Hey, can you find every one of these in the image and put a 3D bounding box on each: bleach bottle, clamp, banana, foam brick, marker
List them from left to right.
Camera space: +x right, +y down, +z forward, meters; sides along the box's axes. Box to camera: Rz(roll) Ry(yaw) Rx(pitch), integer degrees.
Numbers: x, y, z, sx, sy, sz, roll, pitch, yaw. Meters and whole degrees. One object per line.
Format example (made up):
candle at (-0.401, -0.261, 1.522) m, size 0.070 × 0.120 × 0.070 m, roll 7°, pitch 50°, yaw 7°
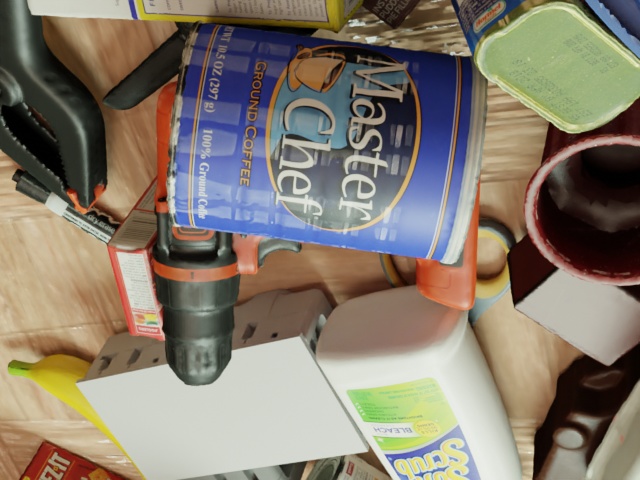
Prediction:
clamp at (-0.184, -0.106, 0.647) m, size 0.165 × 0.036 × 0.210 m, roll -8°, pitch 126°, yaw 40°
marker at (-0.156, -0.013, 0.731) m, size 0.121 × 0.020 × 0.020 m, roll 32°, pitch 129°, yaw -7°
banana at (-0.157, 0.151, 0.848) m, size 0.197 × 0.037 × 0.070 m, roll 48°, pitch 144°, yaw -17°
clamp at (-0.075, -0.137, 0.598) m, size 0.172 × 0.039 × 0.120 m, roll -8°, pitch 130°, yaw 25°
bleach bottle at (0.094, 0.144, 0.721) m, size 0.103 × 0.068 × 0.250 m, roll -11°, pitch 124°, yaw 30°
foam brick at (0.156, 0.027, 0.627) m, size 0.078 × 0.053 × 0.051 m, roll 31°, pitch 124°, yaw -18°

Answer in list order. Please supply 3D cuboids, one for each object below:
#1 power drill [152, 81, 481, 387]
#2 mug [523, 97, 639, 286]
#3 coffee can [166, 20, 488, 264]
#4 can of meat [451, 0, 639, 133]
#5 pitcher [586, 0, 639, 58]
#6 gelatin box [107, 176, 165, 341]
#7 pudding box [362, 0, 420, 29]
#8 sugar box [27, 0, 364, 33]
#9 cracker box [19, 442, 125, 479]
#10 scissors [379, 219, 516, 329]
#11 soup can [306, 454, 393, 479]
power drill at (-0.004, 0.001, 0.619) m, size 0.187 × 0.057 × 0.184 m, roll 1°, pitch 109°, yaw -1°
mug at (0.170, -0.032, 0.568) m, size 0.117 × 0.081 × 0.093 m, roll 21°, pitch 130°, yaw 2°
coffee can at (0.003, -0.048, 0.524) m, size 0.140 × 0.102 × 0.103 m, roll 8°, pitch 128°, yaw 1°
can of meat at (0.104, -0.108, 0.505) m, size 0.101 × 0.084 × 0.058 m, roll 23°, pitch 132°, yaw -40°
pitcher at (0.165, -0.171, 0.432) m, size 0.242 × 0.149 × 0.145 m, roll 37°, pitch 145°, yaw -7°
gelatin box at (-0.098, 0.007, 0.681) m, size 0.030 × 0.089 × 0.073 m, roll 6°, pitch 128°, yaw 16°
pudding box at (0.036, -0.176, 0.531) m, size 0.090 × 0.039 × 0.114 m, roll 35°, pitch 128°, yaw -8°
sugar box at (-0.069, -0.158, 0.532) m, size 0.176 × 0.048 × 0.093 m, roll 9°, pitch 126°, yaw 19°
cracker box at (-0.177, 0.290, 0.934) m, size 0.213 × 0.072 × 0.164 m, roll 26°, pitch 129°, yaw -1°
scissors at (0.107, 0.060, 0.702) m, size 0.096 × 0.016 × 0.201 m, roll -17°, pitch 119°, yaw 28°
soup can at (0.039, 0.210, 0.804) m, size 0.102 × 0.068 × 0.069 m, roll 34°, pitch 129°, yaw -8°
